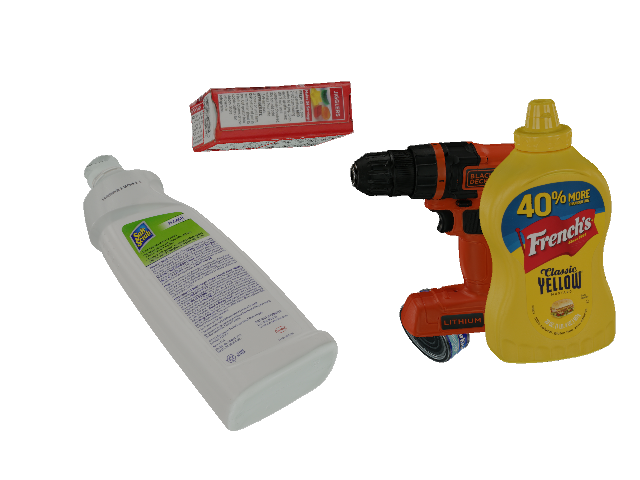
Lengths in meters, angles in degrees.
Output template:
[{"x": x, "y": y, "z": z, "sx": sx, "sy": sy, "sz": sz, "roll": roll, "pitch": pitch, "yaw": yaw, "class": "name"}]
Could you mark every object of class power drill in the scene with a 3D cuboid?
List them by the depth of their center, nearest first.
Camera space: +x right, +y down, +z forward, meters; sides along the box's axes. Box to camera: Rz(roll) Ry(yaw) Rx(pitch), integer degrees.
[{"x": 0.117, "y": -0.002, "z": 1.009, "sx": 0.184, "sy": 0.188, "sz": 0.057, "roll": -3, "pitch": 25, "yaw": -8, "class": "power drill"}]

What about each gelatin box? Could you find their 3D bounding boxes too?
[{"x": -0.029, "y": -0.066, "z": 0.576, "sx": 0.073, "sy": 0.030, "sz": 0.089, "roll": -5, "pitch": 3, "yaw": -13, "class": "gelatin box"}]

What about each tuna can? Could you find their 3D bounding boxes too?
[{"x": 0.133, "y": 0.101, "z": 1.261, "sx": 0.033, "sy": 0.086, "sz": 0.086, "roll": -35, "pitch": 16, "yaw": -24, "class": "tuna can"}]

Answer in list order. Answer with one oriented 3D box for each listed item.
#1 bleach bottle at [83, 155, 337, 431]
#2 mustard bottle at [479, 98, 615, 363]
[{"x": -0.101, "y": 0.023, "z": 0.826, "sx": 0.102, "sy": 0.251, "sz": 0.068, "roll": -26, "pitch": -29, "yaw": -29, "class": "bleach bottle"}, {"x": 0.167, "y": -0.008, "z": 0.787, "sx": 0.096, "sy": 0.191, "sz": 0.058, "roll": -8, "pitch": 16, "yaw": -7, "class": "mustard bottle"}]
